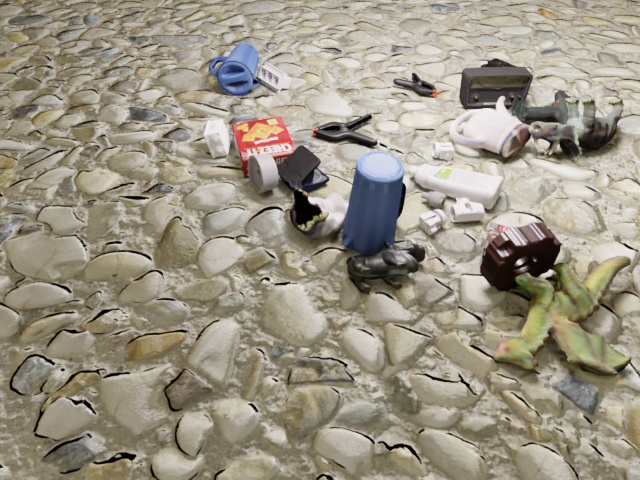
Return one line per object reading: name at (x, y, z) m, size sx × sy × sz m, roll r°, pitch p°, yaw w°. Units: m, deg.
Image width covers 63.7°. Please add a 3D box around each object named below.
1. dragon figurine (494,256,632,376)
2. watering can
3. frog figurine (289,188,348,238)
dragon figurine at (0.537, 0.165, 1.065) m, size 0.411 × 0.119 × 0.248 m, roll -12°, pitch 60°, yaw -11°
watering can at (0.566, -0.365, 1.631) m, size 0.352 × 0.101 × 0.227 m, roll -34°, pitch 52°, yaw -31°
frog figurine at (0.004, -0.066, 1.319) m, size 0.138 × 0.122 × 0.159 m, roll 18°, pitch 8°, yaw 31°
